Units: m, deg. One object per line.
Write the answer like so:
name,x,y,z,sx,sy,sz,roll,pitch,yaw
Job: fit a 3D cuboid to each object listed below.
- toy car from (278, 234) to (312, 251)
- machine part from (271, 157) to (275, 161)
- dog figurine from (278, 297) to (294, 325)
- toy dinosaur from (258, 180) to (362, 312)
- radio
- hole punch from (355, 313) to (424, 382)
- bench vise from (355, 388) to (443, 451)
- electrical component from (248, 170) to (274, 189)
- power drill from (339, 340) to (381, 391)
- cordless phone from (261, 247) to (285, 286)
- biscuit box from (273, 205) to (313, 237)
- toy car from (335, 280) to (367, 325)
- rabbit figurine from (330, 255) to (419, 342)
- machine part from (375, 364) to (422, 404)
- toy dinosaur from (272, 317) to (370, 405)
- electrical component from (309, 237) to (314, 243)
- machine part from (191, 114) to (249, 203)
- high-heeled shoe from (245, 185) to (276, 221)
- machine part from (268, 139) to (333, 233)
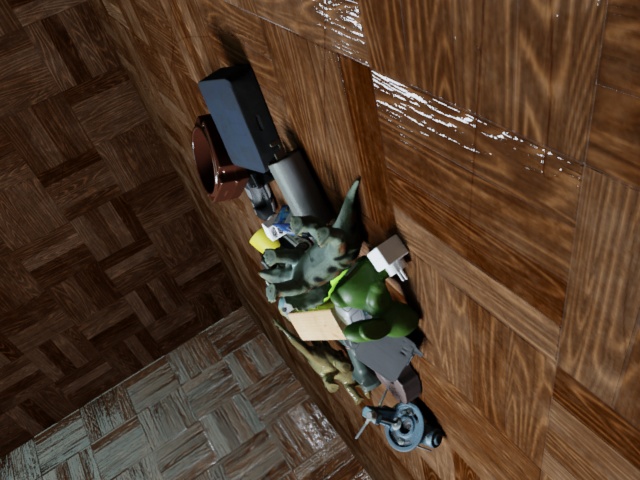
toy car,-0.066,0.018,1.506,0.202,0.056,0.073,39,149,48
machine part,-0.068,-0.136,1.236,0.138,0.039,0.084,54,180,-41
dog figurine,-0.063,0.210,1.729,0.191,0.108,0.219,35,176,-17
toy dinosaur,0.009,0.029,1.110,0.405,0.192,0.131,-39,62,36
radio,-0.176,-0.270,1.212,0.131,0.073,0.229,17,137,44
hole punch,0.153,0.218,1.143,0.142,0.092,0.115,36,117,20
bench vise,0.184,0.454,1.365,0.240,0.129,0.224,28,178,-39
electrical component,-0.160,-0.171,1.399,0.119,0.075,0.047,13,133,62
power drill,0.106,0.320,1.504,0.207,0.086,0.232,61,166,-22
cordless phone,-0.126,0.066,1.570,0.089,0.146,0.184,-1,143,21
biscuit box,-0.057,-0.047,1.309,0.063,0.059,0.203,31,173,-16
toy car,0.083,0.140,1.194,0.109,0.103,0.161,45,157,43
rabbit figurine,0.115,0.126,1.030,0.170,0.159,0.121,44,155,-4
machine part,0.178,0.320,1.327,0.179,0.056,0.179,51,163,21
toy dinosaur,0.025,0.387,1.700,0.470,0.105,0.199,46,176,-36
electrical component,-0.003,-0.004,1.329,0.094,0.021,0.063,42,157,46
machine part,-0.265,-0.212,1.397,0.201,0.087,0.201,-41,65,63
high-heeled shoe,-0.184,-0.175,1.534,0.145,0.086,0.248,-12,-92,-74
machine part,-0.041,-0.105,1.158,0.243,0.079,0.079,63,164,-14
